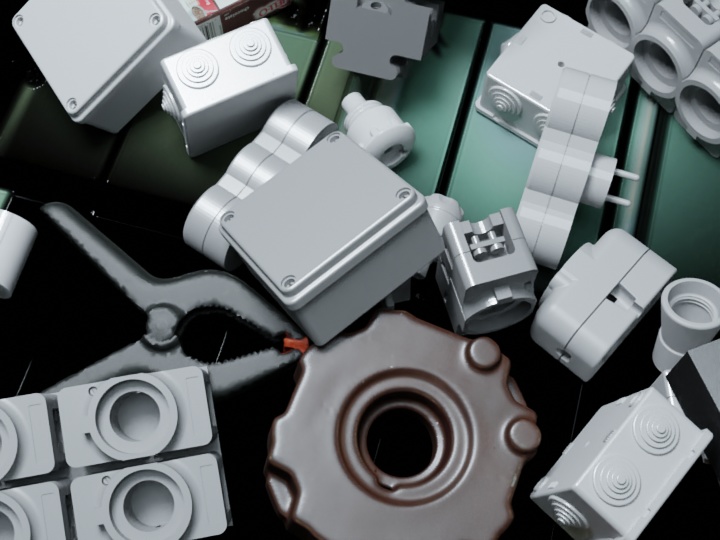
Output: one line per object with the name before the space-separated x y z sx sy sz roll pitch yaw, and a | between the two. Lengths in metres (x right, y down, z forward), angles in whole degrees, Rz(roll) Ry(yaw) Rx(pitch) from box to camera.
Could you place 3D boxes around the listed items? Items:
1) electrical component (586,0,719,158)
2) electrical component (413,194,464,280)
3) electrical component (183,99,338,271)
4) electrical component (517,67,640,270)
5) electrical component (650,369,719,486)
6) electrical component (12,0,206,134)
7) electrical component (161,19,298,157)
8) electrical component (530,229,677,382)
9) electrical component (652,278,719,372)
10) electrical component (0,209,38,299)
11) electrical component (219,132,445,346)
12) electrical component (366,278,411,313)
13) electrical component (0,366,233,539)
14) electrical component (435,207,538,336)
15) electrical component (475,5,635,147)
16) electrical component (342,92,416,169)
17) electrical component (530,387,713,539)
electrical component | 0.245 -0.168 0.810 0.062 0.089 0.150 -34 70 -14
electrical component | 0.051 -0.022 0.773 0.035 0.035 0.061 18 69 8
electrical component | -0.057 -0.054 0.777 0.074 0.052 0.138 32 69 14
electrical component | 0.157 -0.066 0.756 0.074 0.052 0.138 18 103 7
electrical component | 0.241 0.106 0.709 0.083 0.047 0.075 -3 67 -2
electrical component | -0.190 -0.179 0.810 0.109 0.056 0.108 -41 69 15
electrical component | -0.097 -0.134 0.790 0.100 0.099 0.048 -25 81 -11
electrical component | 0.164 0.021 0.743 0.059 0.053 0.095 39 71 16
electrical component | 0.220 0.043 0.726 0.044 0.065 0.044 -1 47 1
electrical component | -0.263 0.002 0.757 0.043 0.043 0.081 14 66 6
electrical component | -0.020 -0.023 0.702 0.109 0.056 0.109 -38 43 -8
electrical component | 0.000 0.000 0.760 0.064 0.042 0.081 -13 66 -3
electrical component | -0.182 0.127 0.675 0.186 0.060 0.105 -10 83 -4
electrical component | 0.085 0.007 0.730 0.050 0.089 0.055 -15 66 -7
electrical component | 0.149 -0.144 0.821 0.100 0.048 0.099 34 69 13
electrical component | 0.009 -0.107 0.807 0.048 0.048 0.062 -28 62 -12
electrical component | 0.160 0.124 0.673 0.048 0.099 0.099 43 72 4
